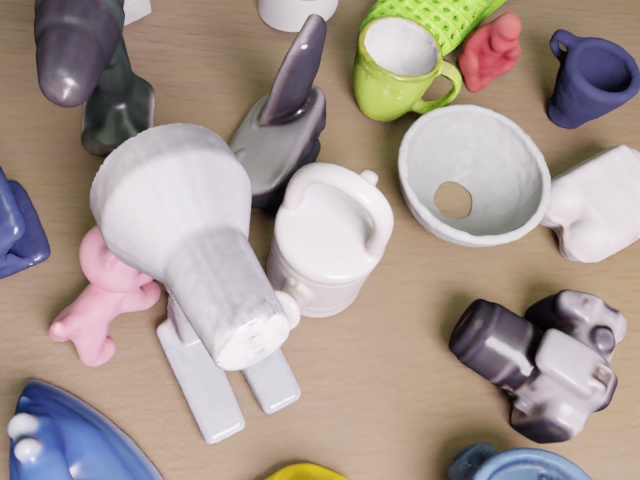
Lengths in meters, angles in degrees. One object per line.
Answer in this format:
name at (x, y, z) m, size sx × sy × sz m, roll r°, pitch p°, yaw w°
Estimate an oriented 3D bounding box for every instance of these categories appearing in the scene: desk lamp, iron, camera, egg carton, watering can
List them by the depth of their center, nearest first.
iron at (-0.176, 0.203, 0.417) m, size 0.119 × 0.141 × 0.258 m, roll -31°, pitch 75°, yaw -20°
desk lamp at (-0.086, 0.041, 0.462) m, size 0.118 × 0.213 × 0.203 m, roll -25°, pitch 73°, yaw -18°
watering can at (0.007, 0.003, 0.505) m, size 0.101 × 0.194 × 0.173 m, roll 11°, pitch 66°, yaw -4°
camera at (0.206, 0.100, 0.548) m, size 0.136 × 0.101 × 0.143 m, roll 32°, pitch 66°, yaw 5°
egg carton at (0.318, -0.040, 0.644) m, size 0.150 × 0.069 × 0.107 m, roll -28°, pitch 74°, yaw -19°

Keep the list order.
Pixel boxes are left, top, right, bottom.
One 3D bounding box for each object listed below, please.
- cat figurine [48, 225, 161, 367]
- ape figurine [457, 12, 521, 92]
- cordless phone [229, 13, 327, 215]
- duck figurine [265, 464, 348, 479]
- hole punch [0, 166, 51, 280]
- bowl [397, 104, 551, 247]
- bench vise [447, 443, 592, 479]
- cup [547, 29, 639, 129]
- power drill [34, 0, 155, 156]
cat figurine at (-0.188, 0.036, 0.500) m, size 0.067 × 0.117 × 0.128 m, roll 30°, pitch 66°, yaw 5°
ape figurine at (0.212, -0.237, 0.698) m, size 0.078 × 0.092 × 0.076 m, roll 3°, pitch 66°, yaw -8°
cordless phone at (-0.044, -0.118, 0.553) m, size 0.094 × 0.185 × 0.148 m, roll 20°, pitch 65°, yaw 0°
duck figurine at (-0.011, 0.223, 0.467) m, size 0.104 × 0.086 × 0.077 m, roll -3°, pitch 67°, yaw -10°
hole punch at (-0.314, -0.015, 0.515) m, size 0.101 × 0.091 × 0.108 m, roll -27°, pitch 74°, yaw -19°
bowl at (0.156, -0.059, 0.622) m, size 0.167 × 0.074 × 0.167 m, roll 4°, pitch 67°, yaw -8°
bench vise at (0.200, 0.241, 0.421) m, size 0.207 × 0.219 × 0.122 m, roll 45°, pitch 68°, yaw 10°
cup at (0.308, -0.188, 0.692) m, size 0.092 × 0.095 × 0.117 m, roll -37°, pitch 77°, yaw -21°
power drill at (-0.205, -0.171, 0.535) m, size 0.076 × 0.208 × 0.229 m, roll -2°, pitch 67°, yaw -10°
